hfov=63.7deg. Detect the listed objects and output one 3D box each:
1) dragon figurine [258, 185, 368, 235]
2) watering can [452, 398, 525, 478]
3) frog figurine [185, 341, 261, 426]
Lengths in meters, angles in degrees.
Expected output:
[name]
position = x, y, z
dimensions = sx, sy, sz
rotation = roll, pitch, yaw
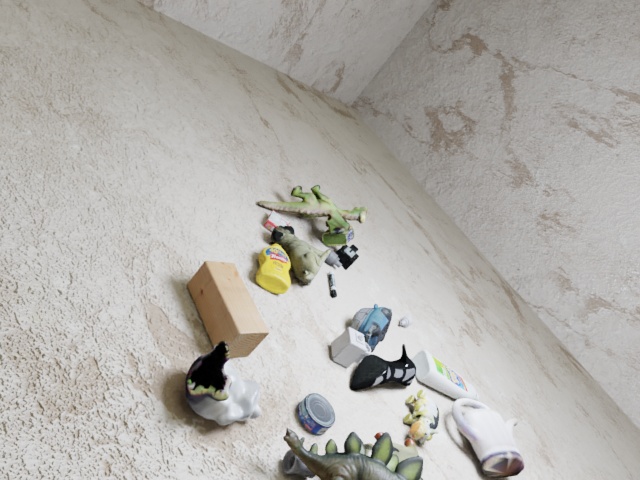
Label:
[dragon figurine]
position = 0.006, -0.091, 1.812
dimensions = 0.413, 0.120, 0.246
rotation = -11, 34, -40
[watering can]
position = 0.517, 0.574, 1.494
dimensions = 0.345, 0.102, 0.229
rotation = 25, 29, -31
[frog figurine]
position = -0.185, 0.293, 0.997
dimensions = 0.123, 0.156, 0.140
rotation = -30, 47, -8
